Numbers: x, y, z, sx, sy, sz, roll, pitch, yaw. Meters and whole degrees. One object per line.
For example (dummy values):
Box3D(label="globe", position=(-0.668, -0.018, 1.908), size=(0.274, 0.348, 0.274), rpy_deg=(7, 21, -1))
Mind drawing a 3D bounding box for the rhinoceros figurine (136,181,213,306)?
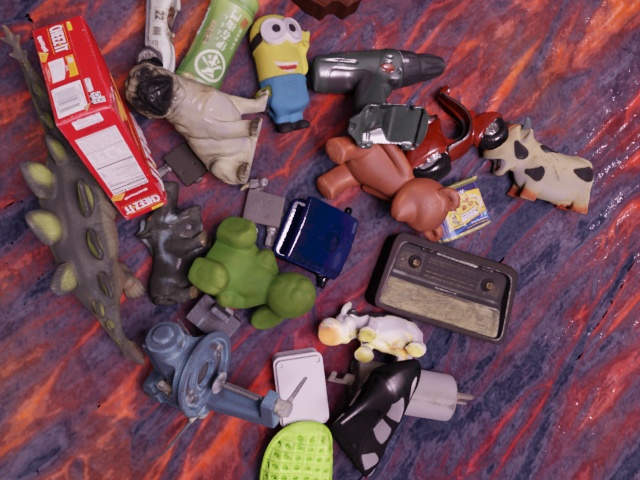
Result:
Box3D(label="rhinoceros figurine", position=(-0.224, 0.006, 0.823), size=(0.112, 0.073, 0.190), rpy_deg=(2, 92, 1))

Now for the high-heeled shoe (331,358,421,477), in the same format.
Box3D(label="high-heeled shoe", position=(0.095, 0.272, 0.825), size=(0.145, 0.248, 0.086), rpy_deg=(-34, 55, -17))

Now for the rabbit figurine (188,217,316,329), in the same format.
Box3D(label="rabbit figurine", position=(-0.087, 0.073, 0.791), size=(0.170, 0.159, 0.121), rpy_deg=(24, 59, 17))

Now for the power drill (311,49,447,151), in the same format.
Box3D(label="power drill", position=(0.106, -0.228, 0.821), size=(0.232, 0.085, 0.207), rpy_deg=(0, 51, -8))

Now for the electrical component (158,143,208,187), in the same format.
Box3D(label="electrical component", position=(-0.209, -0.116, 0.845), size=(0.094, 0.021, 0.063), rpy_deg=(-38, 96, -8))

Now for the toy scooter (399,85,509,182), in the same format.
Box3D(label="toy scooter", position=(0.202, -0.179, 0.884), size=(0.184, 0.075, 0.135), rpy_deg=(-29, 74, 4))

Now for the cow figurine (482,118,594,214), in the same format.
Box3D(label="cow figurine", position=(0.369, -0.127, 0.909), size=(0.195, 0.085, 0.127), rpy_deg=(15, 94, -7))

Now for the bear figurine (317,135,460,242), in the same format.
Box3D(label="bear figurine", position=(0.105, -0.075, 0.824), size=(0.132, 0.120, 0.196), rpy_deg=(-25, 64, -28))

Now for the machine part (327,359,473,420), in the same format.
Box3D(label="machine part", position=(0.131, 0.244, 0.876), size=(0.243, 0.079, 0.079), rpy_deg=(11, 89, -9))

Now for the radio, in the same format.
Box3D(label="radio", position=(0.203, 0.077, 0.886), size=(0.230, 0.073, 0.131), rpy_deg=(18, 86, -10))

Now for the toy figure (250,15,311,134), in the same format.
Box3D(label="toy figure", position=(-0.064, -0.257, 0.839), size=(0.082, 0.089, 0.180), rpy_deg=(-22, 107, -50))

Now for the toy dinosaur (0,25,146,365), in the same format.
Box3D(label="toy dinosaur", position=(-0.331, -0.040, 0.738), size=(0.105, 0.198, 0.471), rpy_deg=(-21, 95, -12))

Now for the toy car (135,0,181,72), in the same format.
Box3D(label="toy car", position=(-0.242, -0.317, 0.811), size=(0.056, 0.073, 0.201), rpy_deg=(2, 90, -9))

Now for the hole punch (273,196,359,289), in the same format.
Box3D(label="hole punch", position=(-0.002, -0.003, 0.849), size=(0.116, 0.092, 0.142), rpy_deg=(22, 83, -13))

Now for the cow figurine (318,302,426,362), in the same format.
Box3D(label="cow figurine", position=(0.082, 0.144, 0.865), size=(0.167, 0.098, 0.068), rpy_deg=(17, 120, -2))

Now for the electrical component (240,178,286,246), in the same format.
Box3D(label="electrical component", position=(-0.096, -0.048, 0.852), size=(0.078, 0.045, 0.102), rpy_deg=(19, 87, -8))

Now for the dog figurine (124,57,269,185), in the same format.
Box3D(label="dog figurine", position=(-0.184, -0.162, 0.781), size=(0.191, 0.121, 0.172), rpy_deg=(13, 125, -8))

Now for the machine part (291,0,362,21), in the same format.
Box3D(label="machine part", position=(0.015, -0.448, 0.863), size=(0.179, 0.056, 0.179), rpy_deg=(0, 90, -8))

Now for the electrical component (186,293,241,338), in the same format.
Box3D(label="electrical component", position=(-0.157, 0.119, 0.806), size=(0.075, 0.119, 0.048), rpy_deg=(40, 86, -10))

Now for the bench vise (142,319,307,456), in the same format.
Box3D(label="bench vise", position=(-0.148, 0.213, 0.756), size=(0.241, 0.129, 0.223), rpy_deg=(14, 127, 19))
